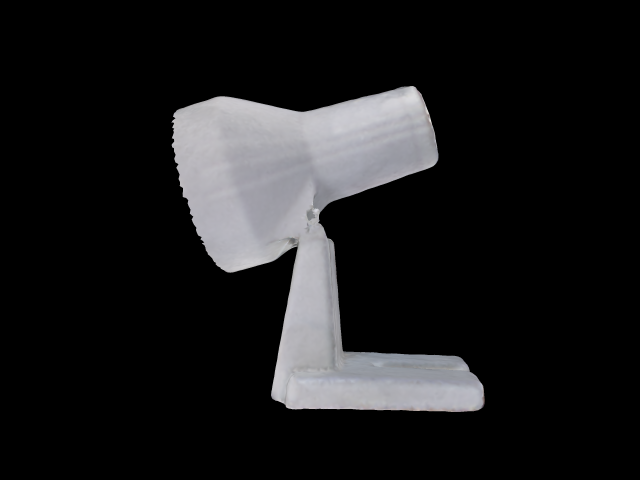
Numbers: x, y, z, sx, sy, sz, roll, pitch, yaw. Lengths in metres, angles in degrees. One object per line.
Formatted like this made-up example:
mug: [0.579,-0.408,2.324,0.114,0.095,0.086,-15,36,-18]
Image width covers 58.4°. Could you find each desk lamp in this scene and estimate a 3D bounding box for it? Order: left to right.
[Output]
desk lamp: [0.004,0.001,0.400,0.203,0.213,0.118,0,0,5]
